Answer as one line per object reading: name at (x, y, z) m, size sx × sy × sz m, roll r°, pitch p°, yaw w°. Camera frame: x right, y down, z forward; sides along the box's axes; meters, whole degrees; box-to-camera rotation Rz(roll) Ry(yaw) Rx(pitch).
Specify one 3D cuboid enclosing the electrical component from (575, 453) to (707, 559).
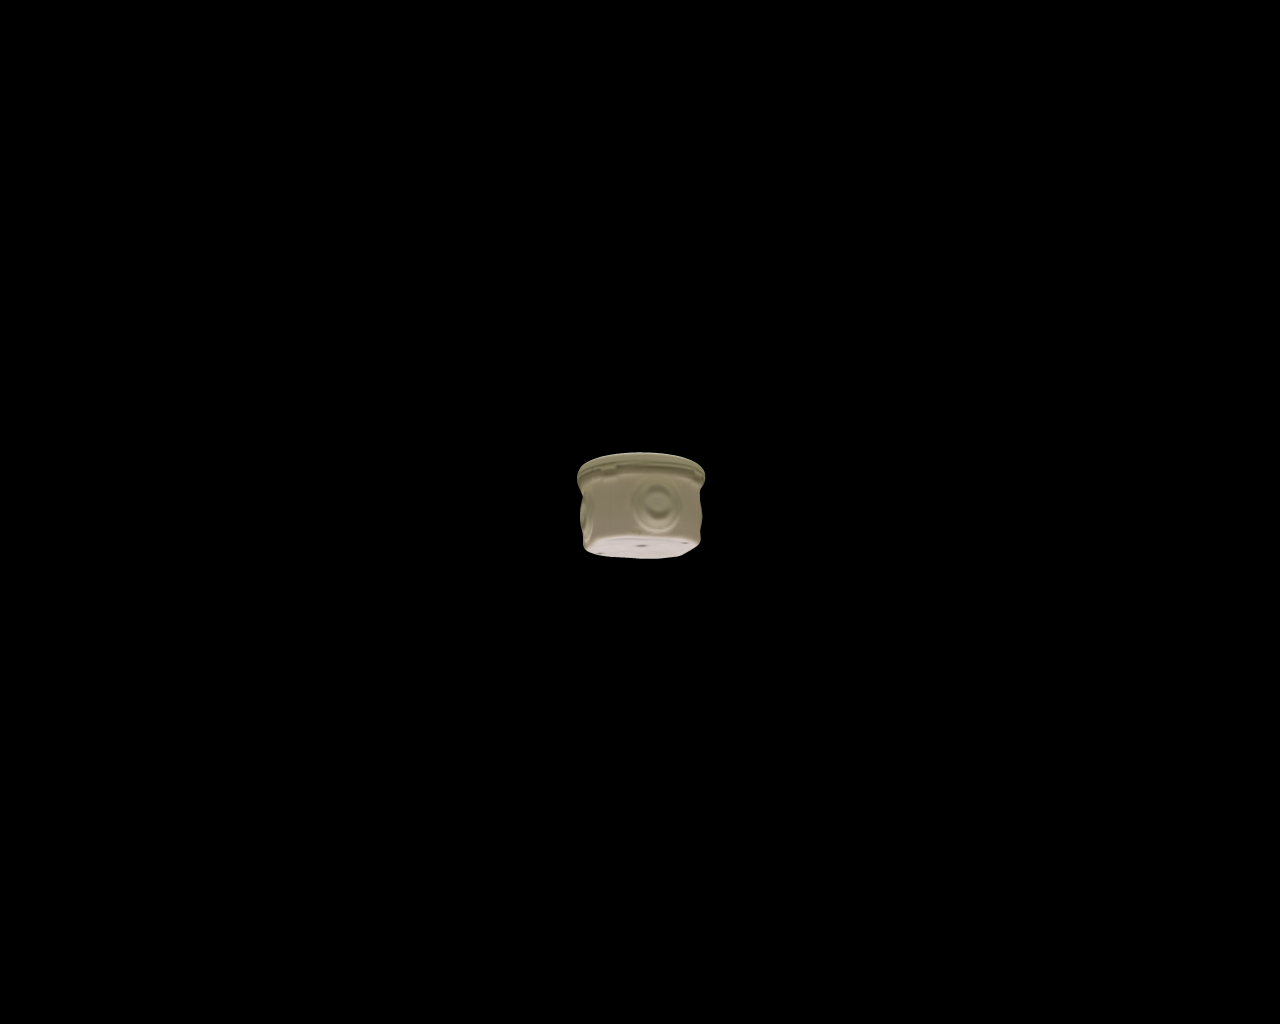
electrical component at (0.001, -0.003, 0.650) m, size 0.080 × 0.051 × 0.080 m, roll 0°, pitch -14°, yaw 0°
